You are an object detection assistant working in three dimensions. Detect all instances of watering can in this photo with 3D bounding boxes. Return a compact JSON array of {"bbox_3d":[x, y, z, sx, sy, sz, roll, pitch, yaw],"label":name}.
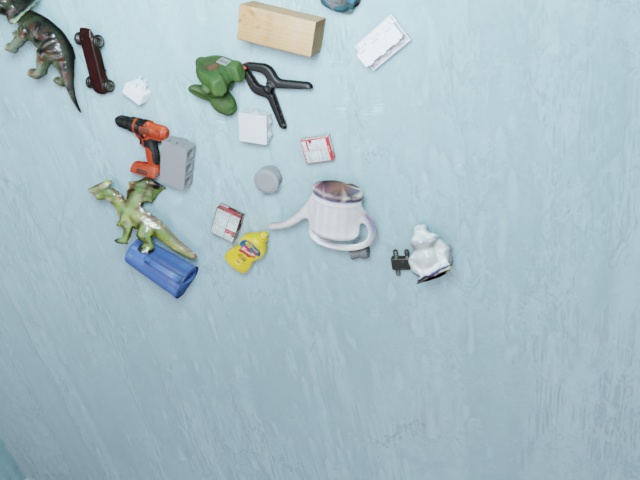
[{"bbox_3d":[0.005,-0.078,1.555,0.348,0.106,0.219,12,121,13],"label":"watering can"}]

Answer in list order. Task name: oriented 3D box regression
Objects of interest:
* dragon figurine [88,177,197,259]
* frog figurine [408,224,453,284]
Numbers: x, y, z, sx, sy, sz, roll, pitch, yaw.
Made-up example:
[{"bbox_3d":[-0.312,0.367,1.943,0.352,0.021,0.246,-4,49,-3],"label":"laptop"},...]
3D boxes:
[{"bbox_3d":[-0.597,-0.095,1.774,0.410,0.124,0.238,17,115,-1],"label":"dragon figurine"},{"bbox_3d":[0.318,0.035,1.527,0.135,0.123,0.162,-37,66,40],"label":"frog figurine"}]
